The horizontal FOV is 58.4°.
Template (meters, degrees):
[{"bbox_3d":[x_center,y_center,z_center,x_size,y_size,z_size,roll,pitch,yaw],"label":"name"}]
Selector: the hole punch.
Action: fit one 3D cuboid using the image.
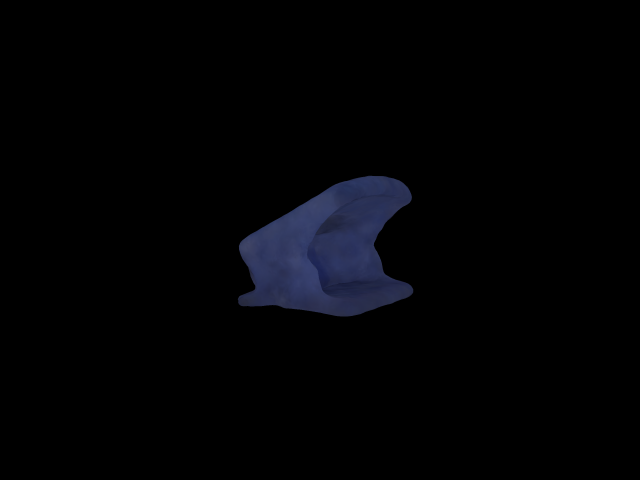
[{"bbox_3d":[0.004,0.001,0.400,0.100,0.091,0.109,3,6,34],"label":"hole punch"}]
